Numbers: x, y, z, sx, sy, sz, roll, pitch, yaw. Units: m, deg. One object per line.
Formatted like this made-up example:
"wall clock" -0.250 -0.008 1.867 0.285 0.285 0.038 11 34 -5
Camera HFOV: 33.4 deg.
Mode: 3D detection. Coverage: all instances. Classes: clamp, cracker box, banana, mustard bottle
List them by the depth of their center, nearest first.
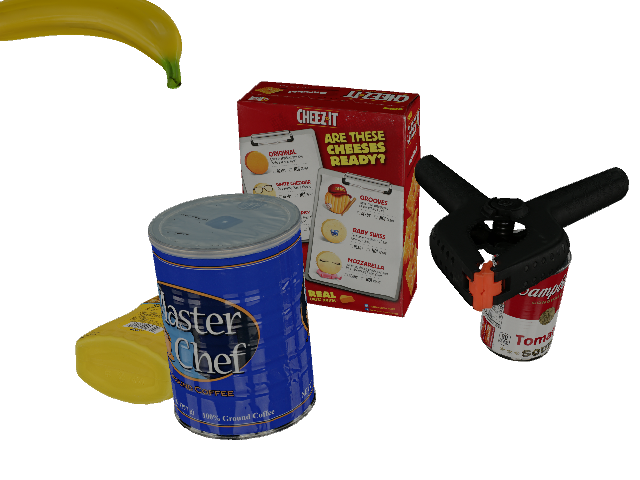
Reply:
"clamp" 0.123 -0.014 0.766 0.165 0.036 0.209 8 28 22
"banana" -0.187 -0.173 0.852 0.198 0.069 0.037 15 -38 18
"mustard bottle" -0.123 0.080 0.938 0.096 0.058 0.191 8 18 22
"cracker box" 0.011 -0.040 1.038 0.164 0.214 0.072 7 29 16

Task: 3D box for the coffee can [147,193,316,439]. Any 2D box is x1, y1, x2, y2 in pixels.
"coffee can" -0.059 0.050 0.736 0.103 0.140 0.103 -4 22 1

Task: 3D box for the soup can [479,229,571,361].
"soup can" 0.184 0.050 0.967 0.068 0.102 0.068 2 34 -2
